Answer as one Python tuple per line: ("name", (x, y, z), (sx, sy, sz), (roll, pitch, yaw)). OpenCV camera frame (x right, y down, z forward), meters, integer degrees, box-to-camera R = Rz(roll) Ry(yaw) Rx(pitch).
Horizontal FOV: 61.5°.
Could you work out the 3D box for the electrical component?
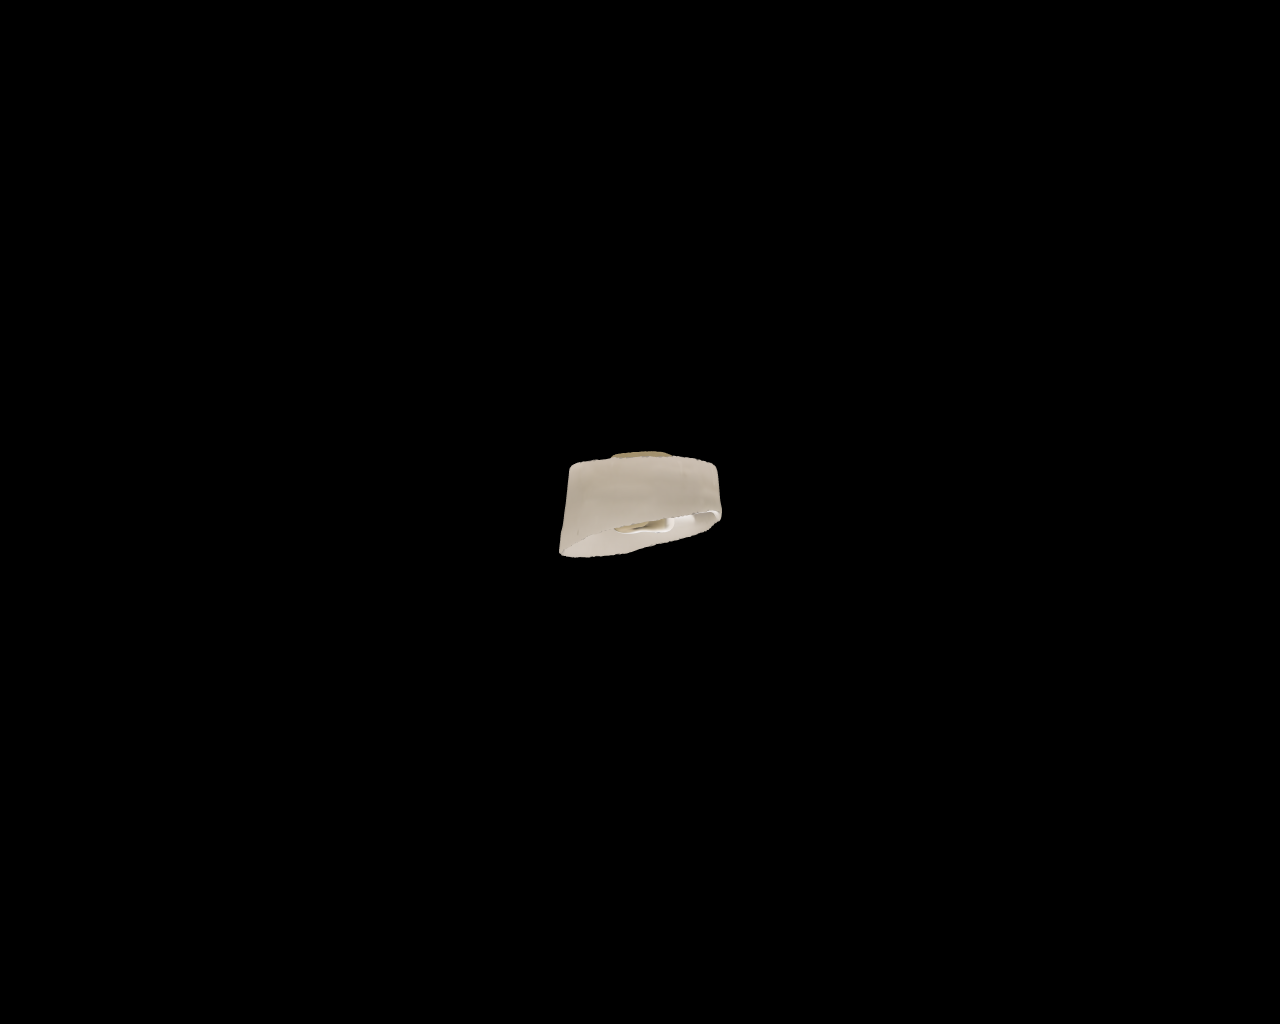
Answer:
("electrical component", (0.001, -0.003, 0.650), (0.099, 0.064, 0.099), (0, -7, 0))
